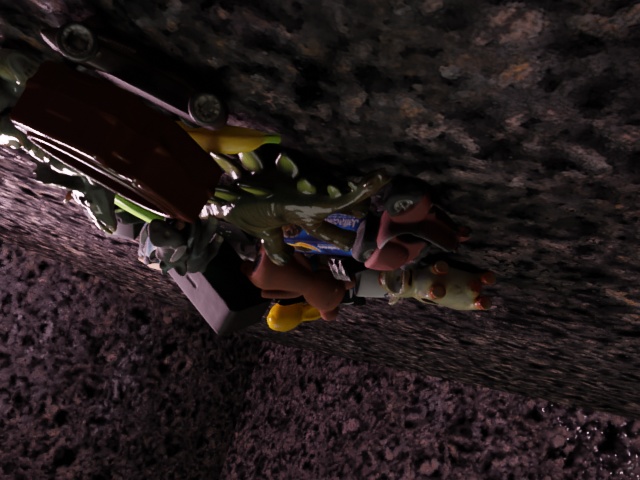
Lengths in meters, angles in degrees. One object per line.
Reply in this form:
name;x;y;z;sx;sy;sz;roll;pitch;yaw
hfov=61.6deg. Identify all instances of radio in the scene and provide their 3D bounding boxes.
radio;-0.208;0.077;1.088;0.230;0.073;0.131;46;-151;24

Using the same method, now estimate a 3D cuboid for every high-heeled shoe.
high-heeled shoe;0.004;0.121;1.165;0.248;0.145;0.086;28;126;-19

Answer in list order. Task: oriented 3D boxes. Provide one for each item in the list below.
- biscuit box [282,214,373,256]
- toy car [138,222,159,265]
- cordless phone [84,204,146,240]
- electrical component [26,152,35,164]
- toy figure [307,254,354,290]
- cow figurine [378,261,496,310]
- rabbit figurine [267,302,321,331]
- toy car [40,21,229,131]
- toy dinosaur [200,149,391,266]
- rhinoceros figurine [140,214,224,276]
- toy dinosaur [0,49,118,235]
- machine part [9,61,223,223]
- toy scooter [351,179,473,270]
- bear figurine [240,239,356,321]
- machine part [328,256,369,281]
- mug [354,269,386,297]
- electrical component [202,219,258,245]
biscuit box;0.004;-0.012;0.910;0.203;0.059;0.062;3;158;39
toy car;-0.366;0.004;1.261;0.103;0.109;0.162;5;179;-25
cordless phone;-0.456;-0.086;1.123;0.147;0.089;0.184;5;149;36
electrical component;-0.511;-0.144;1.023;0.078;0.045;0.102;-8;175;-20
toy figure;0.030;0.063;1.129;0.154;0.057;0.064;19;-179;-13
cow figurine;0.197;0.079;0.966;0.195;0.085;0.127;11;166;-15
rabbit figurine;-0.064;0.137;1.268;0.162;0.173;0.122;30;156;-24
toy car;-0.192;-0.177;0.580;0.202;0.053;0.089;25;-178;-23
toy dinosaur;-0.091;-0.056;0.802;0.472;0.105;0.198;-12;139;46
rhinoceros figurine;-0.205;0.002;0.793;0.073;0.112;0.190;31;168;6
toy dinosaur;-0.399;-0.160;0.746;0.192;0.131;0.404;6;154;30
machine part;-0.234;-0.105;0.632;0.201;0.087;0.201;24;171;20
toy scooter;0.131;-0.007;0.757;0.135;0.075;0.183;18;145;-9
bear figurine;-0.040;0.067;1.051;0.196;0.120;0.132;21;-169;-24
machine part;0.073;0.035;0.937;0.084;0.039;0.139;9;-160;40
mug;0.125;0.081;1.063;0.107;0.081;0.109;8;158;-1
electrical component;-0.162;-0.040;0.989;0.134;0.058;0.114;13;165;13
